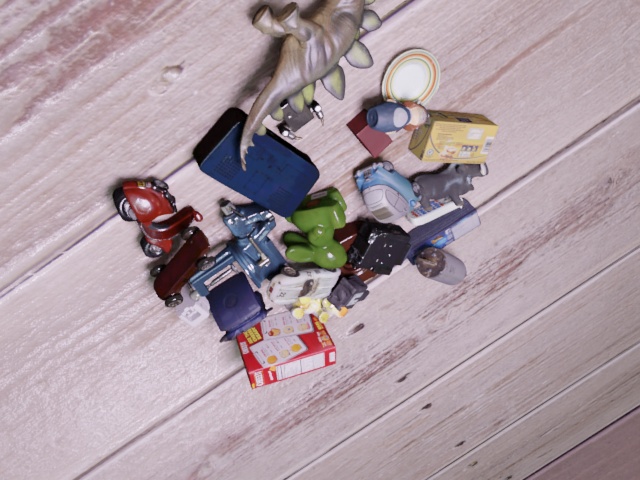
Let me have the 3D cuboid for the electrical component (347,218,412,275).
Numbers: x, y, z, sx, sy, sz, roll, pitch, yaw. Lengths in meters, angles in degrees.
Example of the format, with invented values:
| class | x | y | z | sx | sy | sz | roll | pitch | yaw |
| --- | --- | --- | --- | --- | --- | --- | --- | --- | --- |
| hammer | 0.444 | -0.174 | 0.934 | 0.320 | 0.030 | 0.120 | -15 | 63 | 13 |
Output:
| class | x | y | z | sx | sy | sz | roll | pitch | yaw |
| --- | --- | --- | --- | --- | --- | --- | --- | --- | --- |
| electrical component | 0.143 | 0.018 | 1.236 | 0.134 | 0.058 | 0.114 | 9 | 119 | -30 |

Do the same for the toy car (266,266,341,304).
| class | x | y | z | sx | sy | sz | roll | pitch | yaw |
| --- | --- | --- | --- | --- | --- | --- | --- | --- | --- |
| toy car | -0.031 | 0.097 | 1.192 | 0.201 | 0.056 | 0.073 | -3 | 128 | -44 |

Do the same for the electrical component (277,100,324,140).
| class | x | y | z | sx | sy | sz | roll | pitch | yaw |
| --- | --- | --- | --- | --- | --- | --- | --- | --- | --- |
| electrical component | -0.040 | -0.241 | 1.037 | 0.102 | 0.045 | 0.078 | -31 | 132 | 0 |

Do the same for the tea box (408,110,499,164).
| class | x | y | z | sx | sy | sz | roll | pitch | yaw |
| --- | --- | --- | --- | --- | --- | --- | --- | --- | --- |
| tea box | 0.292 | -0.224 | 1.180 | 0.169 | 0.068 | 0.098 | 1 | 124 | -23 |

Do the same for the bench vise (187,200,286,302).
| class | x | y | z | sx | sy | sz | roll | pitch | yaw |
| --- | --- | --- | --- | --- | --- | --- | --- | --- | --- |
| bench vise | -0.185 | 0.036 | 1.130 | 0.240 | 0.129 | 0.223 | -37 | 135 | -6 |

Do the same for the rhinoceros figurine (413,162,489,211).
| class | x | y | z | sx | sy | sz | roll | pitch | yaw |
| --- | --- | --- | --- | --- | --- | --- | --- | --- | --- |
| rhinoceros figurine | 0.300 | -0.138 | 1.253 | 0.190 | 0.073 | 0.111 | -16 | 119 | -10 |

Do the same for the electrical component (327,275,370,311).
| class | x | y | z | sx | sy | sz | roll | pitch | yaw |
| --- | --- | --- | --- | --- | --- | --- | --- | --- | --- |
| electrical component | 0.075 | 0.123 | 1.277 | 0.074 | 0.048 | 0.119 | -55 | 160 | 20 |

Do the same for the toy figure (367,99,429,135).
| class | x | y | z | sx | sy | sz | roll | pitch | yaw |
| --- | --- | --- | --- | --- | --- | --- | --- | --- | --- |
| toy figure | 0.164 | -0.245 | 1.074 | 0.154 | 0.058 | 0.064 | -11 | 138 | -32 |

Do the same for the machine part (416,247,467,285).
| class | x | y | z | sx | sy | sz | roll | pitch | yaw |
| --- | --- | --- | --- | --- | --- | --- | --- | --- | --- |
| machine part | 0.302 | 0.067 | 1.322 | 0.079 | 0.079 | 0.243 | -47 | 151 | 14 |

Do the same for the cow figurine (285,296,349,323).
| class | x | y | z | sx | sy | sz | roll | pitch | yaw |
| --- | --- | --- | --- | --- | --- | --- | --- | --- | --- |
| cow figurine | -0.013 | 0.152 | 1.313 | 0.167 | 0.098 | 0.068 | 14 | 99 | -37 |

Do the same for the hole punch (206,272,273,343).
| class | x | y | z | sx | sy | sz | roll | pitch | yaw |
| --- | --- | --- | --- | --- | --- | --- | --- | --- | --- |
| hole punch | -0.190 | 0.149 | 1.223 | 0.142 | 0.116 | 0.092 | -30 | 123 | -1 |

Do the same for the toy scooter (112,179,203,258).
| class | x | y | z | sx | sy | sz | roll | pitch | yaw |
| --- | --- | --- | --- | --- | --- | --- | --- | --- | --- |
| toy scooter | -0.307 | -0.052 | 1.044 | 0.135 | 0.075 | 0.183 | -23 | 134 | -6 |

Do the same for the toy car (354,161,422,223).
| class | x | y | z | sx | sy | sz | roll | pitch | yaw |
| --- | --- | --- | --- | --- | --- | --- | --- | --- | --- |
| toy car | 0.147 | -0.093 | 1.173 | 0.109 | 0.103 | 0.161 | -19 | 139 | 37 |

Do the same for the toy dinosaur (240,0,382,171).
| class | x | y | z | sx | sy | sz | roll | pitch | yaw |
| --- | --- | --- | --- | --- | --- | --- | --- | --- | --- |
| toy dinosaur | -0.013 | -0.330 | 0.927 | 0.471 | 0.105 | 0.198 | -46 | 131 | 3 |

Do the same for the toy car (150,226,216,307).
| class | x | y | z | sx | sy | sz | roll | pitch | yaw |
| --- | --- | --- | --- | --- | --- | --- | --- | --- | --- |
| toy car | -0.272 | 0.054 | 1.075 | 0.053 | 0.089 | 0.202 | -3 | 146 | -51 |

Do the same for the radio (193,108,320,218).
| class | x | y | z | sx | sy | sz | roll | pitch | yaw |
| --- | --- | --- | --- | --- | --- | --- | --- | --- | --- |
| radio | -0.118 | -0.149 | 1.056 | 0.229 | 0.073 | 0.131 | 28 | 109 | -38 |

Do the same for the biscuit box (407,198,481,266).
| class | x | y | z | sx | sy | sz | roll | pitch | yaw |
| --- | --- | --- | --- | --- | --- | --- | --- | --- | --- |
| biscuit box | 0.295 | -0.020 | 1.338 | 0.203 | 0.063 | 0.059 | -31 | 132 | 2 |

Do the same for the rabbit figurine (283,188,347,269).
| class | x | y | z | sx | sy | sz | roll | pitch | yaw |
| --- | --- | --- | --- | --- | --- | --- | --- | --- | --- |
| rabbit figurine | -0.002 | -0.004 | 1.165 | 0.159 | 0.121 | 0.170 | -18 | 115 | 2 |

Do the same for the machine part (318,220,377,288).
| class | x | y | z | sx | sy | sz | roll | pitch | yaw |
| --- | --- | --- | --- | --- | --- | --- | --- | --- | --- |
| machine part | 0.076 | 0.040 | 1.292 | 0.179 | 0.056 | 0.179 | -12 | 128 | -16 |
